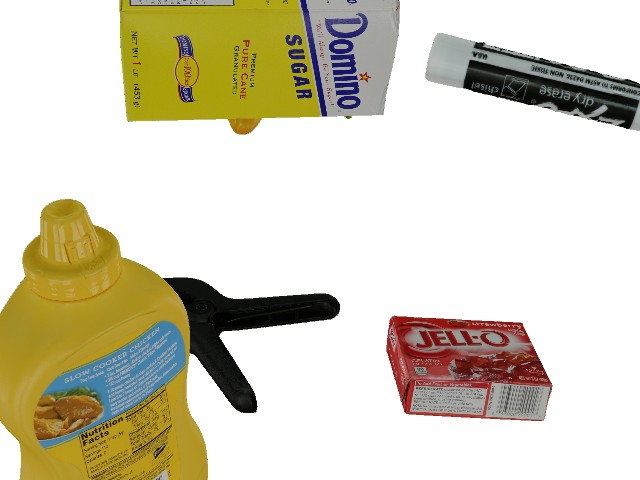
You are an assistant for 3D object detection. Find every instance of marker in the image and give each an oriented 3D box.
[{"bbox_3d":[0.100,-0.055,0.401,0.121,0.020,0.020,15,3,10],"label":"marker"}]

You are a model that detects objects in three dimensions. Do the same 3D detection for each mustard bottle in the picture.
[{"bbox_3d":[-0.104,0.065,0.494,0.096,0.192,0.058,-27,43,-31],"label":"mustard bottle"}]

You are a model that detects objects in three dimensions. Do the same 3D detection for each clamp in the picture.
[{"bbox_3d":[-0.097,0.071,0.972,0.210,0.036,0.164,20,37,29],"label":"clamp"}]

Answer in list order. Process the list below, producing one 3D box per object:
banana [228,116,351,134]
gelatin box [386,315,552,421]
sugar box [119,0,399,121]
[{"bbox_3d":[-0.037,-0.134,0.983,0.070,0.037,0.197,37,28,20],"label":"banana"},{"bbox_3d":[0.089,0.077,0.658,0.089,0.030,0.073,4,25,-7],"label":"gelatin box"},{"bbox_3d":[-0.040,-0.125,0.698,0.176,0.048,0.093,-1,-41,-6],"label":"sugar box"}]
